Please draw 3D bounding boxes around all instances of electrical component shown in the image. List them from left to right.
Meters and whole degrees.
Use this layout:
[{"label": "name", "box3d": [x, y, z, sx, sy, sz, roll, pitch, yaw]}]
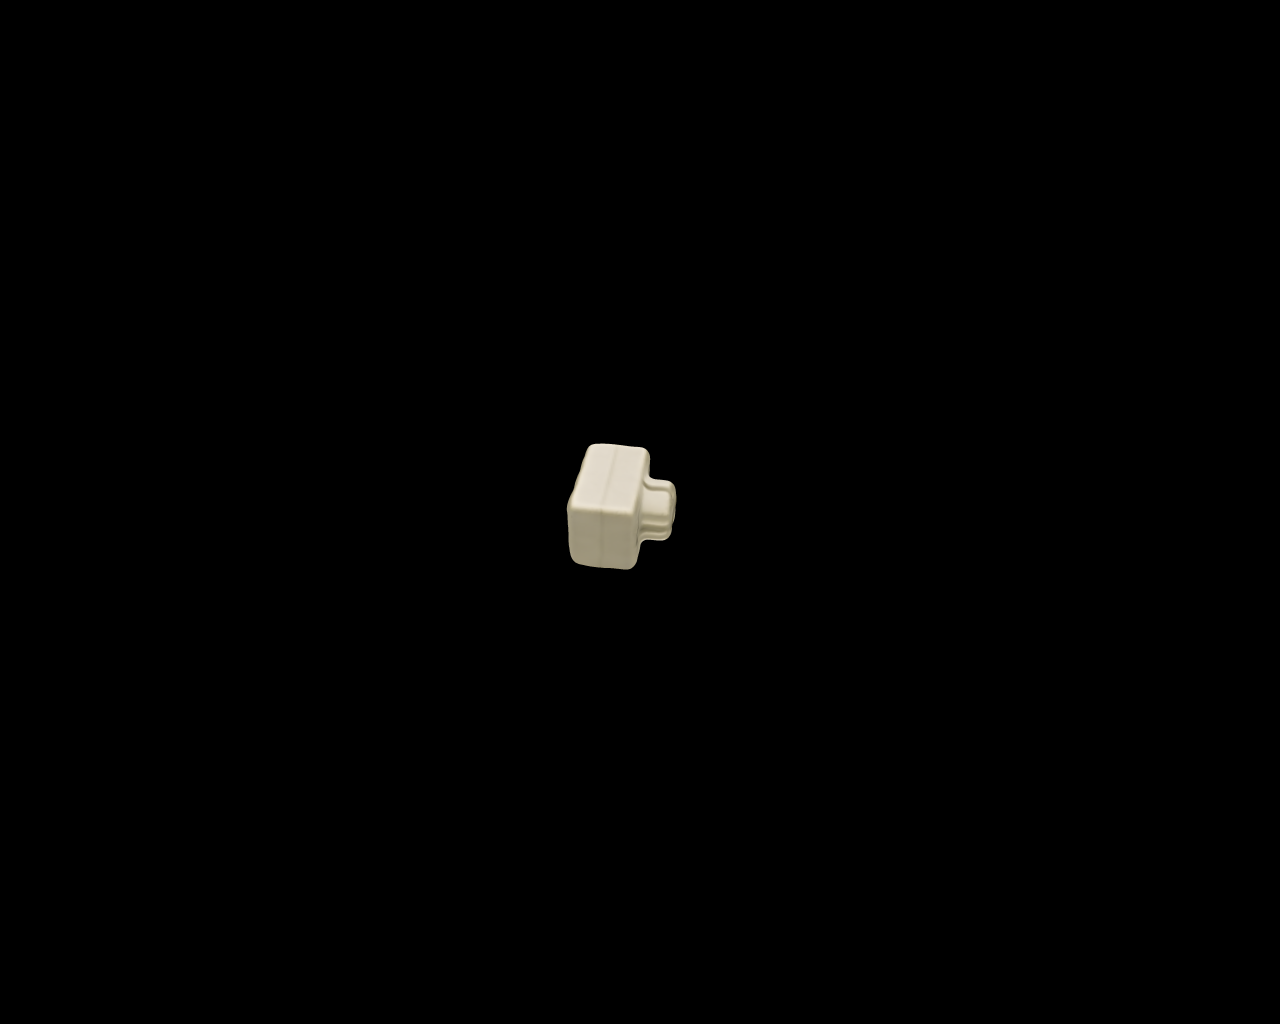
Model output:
[{"label": "electrical component", "box3d": [0.001, -0.003, 0.650, 0.077, 0.047, 0.066, 5, 40, 6]}]
